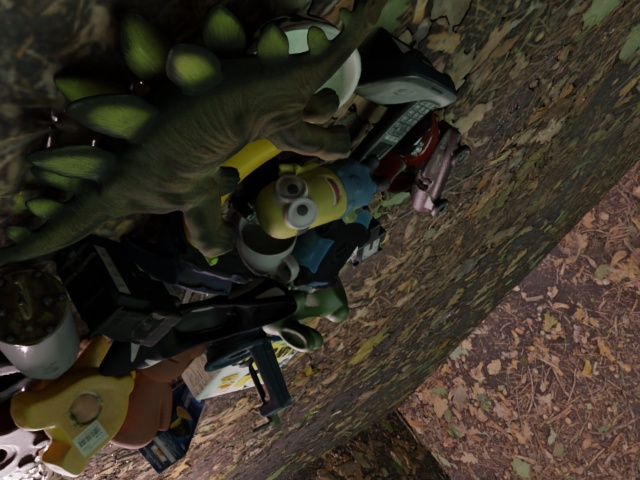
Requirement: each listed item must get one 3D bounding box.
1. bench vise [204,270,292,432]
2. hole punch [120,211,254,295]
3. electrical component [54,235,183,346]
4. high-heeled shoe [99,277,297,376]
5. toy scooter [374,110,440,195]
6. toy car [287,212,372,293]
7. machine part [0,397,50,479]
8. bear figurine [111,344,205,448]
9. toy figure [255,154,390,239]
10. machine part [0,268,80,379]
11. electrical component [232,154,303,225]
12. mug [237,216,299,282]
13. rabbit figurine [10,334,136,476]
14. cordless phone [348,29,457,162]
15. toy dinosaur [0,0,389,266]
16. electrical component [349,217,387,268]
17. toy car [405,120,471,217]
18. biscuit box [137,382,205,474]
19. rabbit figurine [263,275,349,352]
[{"bbox_3d":[-0.101,0.173,0.851,0.224,0.240,0.129,-32,163,24],"label":"bench vise"},{"bbox_3d":[-0.161,0.020,0.648,0.092,0.116,0.142,-36,155,12],"label":"hole punch"},{"bbox_3d":[-0.224,0.061,0.621,0.058,0.115,0.134,-41,153,7],"label":"electrical component"},{"bbox_3d":[-0.148,0.122,0.705,0.249,0.145,0.086,-41,137,-41],"label":"high-heeled shoe"},{"bbox_3d":[0.124,-0.123,0.832,0.135,0.075,0.184,1,137,-53],"label":"toy scooter"},{"bbox_3d":[-0.002,-0.002,0.825,0.109,0.103,0.161,12,115,-53],"label":"toy car"},{"bbox_3d":[-0.470,0.290,0.737,0.179,0.056,0.179,-30,152,-18],"label":"machine part"},{"bbox_3d":[-0.274,0.216,0.843,0.120,0.132,0.195,25,84,-27],"label":"bear figurine"},{"bbox_3d":[0.004,-0.054,0.684,0.180,0.082,0.089,-24,155,-35],"label":"toy figure"},{"bbox_3d":[-0.301,0.096,0.571,0.079,0.079,0.243,-24,165,-29],"label":"machine part"},{"bbox_3d":[-0.065,-0.063,0.709,0.102,0.045,0.078,-26,153,-27],"label":"electrical component"},{"bbox_3d":[-0.071,0.015,0.772,0.081,0.109,0.107,-43,170,-25],"label":"mug"},{"bbox_3d":[-0.331,0.202,0.709,0.173,0.121,0.162,-12,-148,45],"label":"rabbit figurine"},{"bbox_3d":[0.074,-0.161,0.697,0.184,0.089,0.146,-47,154,27],"label":"cordless phone"},{"bbox_3d":[-0.138,-0.079,0.482,0.471,0.105,0.198,-37,136,14],"label":"toy dinosaur"},{"bbox_3d":[0.082,-0.005,0.999,0.075,0.048,0.119,-33,154,-14],"label":"electrical component"},{"bbox_3d":[0.191,-0.117,0.913,0.053,0.089,0.202,-32,155,-22],"label":"toy car"},{"bbox_3d":[-0.261,0.326,0.961,0.059,0.062,0.203,-35,-171,2],"label":"biscuit box"},{"bbox_3d":[-0.039,0.121,0.959,0.170,0.159,0.121,-29,167,13],"label":"rabbit figurine"}]
